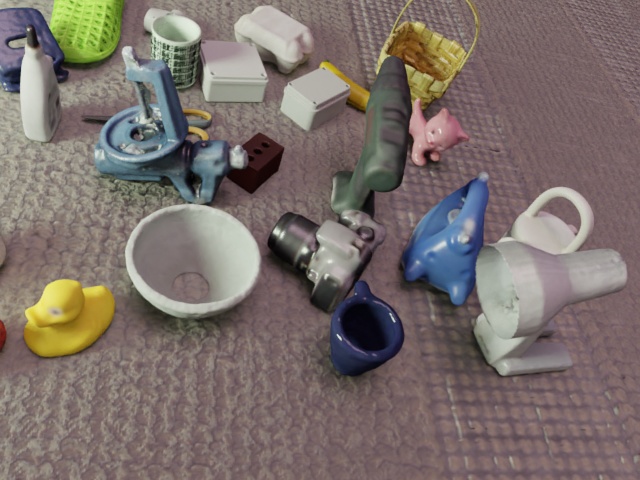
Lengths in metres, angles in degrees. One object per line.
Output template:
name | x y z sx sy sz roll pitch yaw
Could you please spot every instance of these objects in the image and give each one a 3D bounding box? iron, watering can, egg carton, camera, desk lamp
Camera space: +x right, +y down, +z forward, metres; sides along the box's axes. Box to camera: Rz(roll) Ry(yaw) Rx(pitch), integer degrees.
iron | 0.219 -0.031 0.882 0.118 0.141 0.258 26 48 3
watering can | 0.327 0.006 0.854 0.100 0.194 0.173 38 50 13
egg carton | -0.087 -0.394 1.120 0.150 0.069 0.107 32 49 8
camera | 0.007 0.003 0.806 0.136 0.101 0.143 32 49 8
desk lamp | 0.286 0.086 0.760 0.204 0.213 0.118 0 52 -19

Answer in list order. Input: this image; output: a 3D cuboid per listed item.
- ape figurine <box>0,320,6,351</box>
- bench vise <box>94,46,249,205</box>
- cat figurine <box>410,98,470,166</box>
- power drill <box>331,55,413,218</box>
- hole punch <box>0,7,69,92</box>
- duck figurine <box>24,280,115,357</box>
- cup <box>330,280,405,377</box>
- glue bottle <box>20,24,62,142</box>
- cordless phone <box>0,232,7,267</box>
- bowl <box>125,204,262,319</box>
ape figurine | -0.376 0.095 0.602 0.076 0.092 0.077 -9 56 -25
bench vise | -0.202 -0.160 0.787 0.208 0.219 0.121 -2 53 -20
cat figurine | 0.202 -0.200 1.030 0.067 0.117 0.127 -19 60 -31
power drill | 0.081 -0.139 0.876 0.076 0.208 0.229 12 49 -9
hole punch | -0.463 -0.299 0.895 0.109 0.091 0.101 -30 67 -36
duck figurine | -0.286 0.077 0.653 0.105 0.086 0.077 -31 67 -36
cup | 0.047 0.120 0.728 0.092 0.095 0.117 6 50 -15
glue bottle | -0.394 -0.224 0.803 0.037 0.173 0.078 10 49 -11
cordless phone | -0.431 -0.017 0.612 0.094 0.185 0.148 40 50 15
bowl | -0.162 0.038 0.735 0.167 0.074 0.167 10 50 -12
